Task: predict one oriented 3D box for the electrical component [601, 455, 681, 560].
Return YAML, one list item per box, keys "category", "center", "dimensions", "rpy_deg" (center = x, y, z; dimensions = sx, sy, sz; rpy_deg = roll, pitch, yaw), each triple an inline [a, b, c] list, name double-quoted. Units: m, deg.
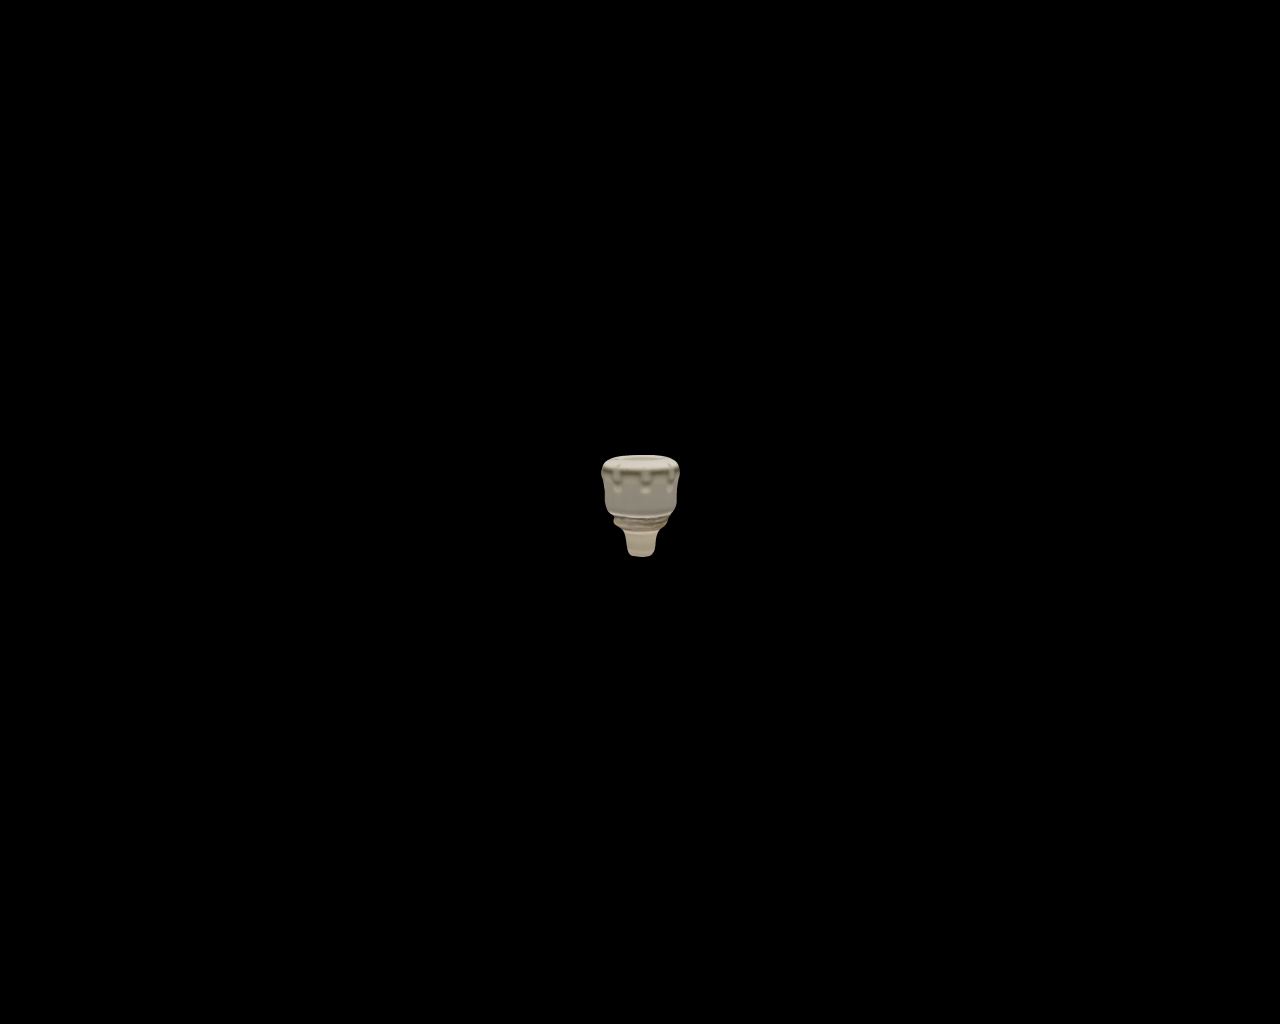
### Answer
- category: "electrical component"
  center: [0.001, -0.003, 0.650]
  dimensions: [0.048, 0.062, 0.048]
  rpy_deg: [0, 10, 0]
